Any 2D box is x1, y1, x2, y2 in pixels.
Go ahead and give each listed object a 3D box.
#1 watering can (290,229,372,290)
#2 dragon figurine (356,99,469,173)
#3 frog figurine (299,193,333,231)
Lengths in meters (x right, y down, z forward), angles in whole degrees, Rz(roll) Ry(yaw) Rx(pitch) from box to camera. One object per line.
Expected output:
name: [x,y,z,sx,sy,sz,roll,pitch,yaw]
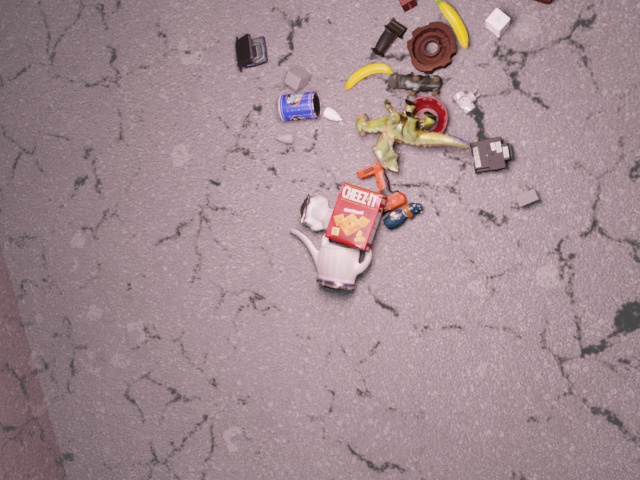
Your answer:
watering can: [0.031,0.071,1.965,0.348,0.104,0.224,8,92,25]
dragon figurine: [0.294,-0.348,1.816,0.413,0.124,0.237,38,126,16]
frog figurine: [0.006,-0.099,1.971,0.159,0.121,0.140,17,69,-17]
